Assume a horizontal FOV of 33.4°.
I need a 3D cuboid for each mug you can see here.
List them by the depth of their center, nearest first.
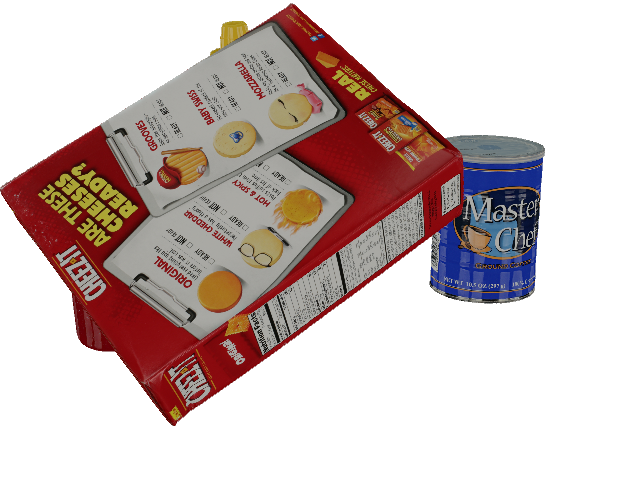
[{"bbox_3d":[-0.243,0.066,1.199,0.117,0.081,0.093,24,36,35],"label":"mug"}]

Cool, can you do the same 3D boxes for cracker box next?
[{"bbox_3d":[-0.049,-0.022,0.622,0.213,0.164,0.072,-36,-31,-13],"label":"cracker box"}]

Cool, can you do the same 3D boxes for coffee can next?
[{"bbox_3d":[0.158,-0.023,1.020,0.103,0.140,0.103,0,16,0],"label":"coffee can"}]

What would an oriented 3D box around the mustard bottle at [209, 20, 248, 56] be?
[{"bbox_3d":[-0.057,-0.072,0.823,0.058,0.192,0.096,4,24,21],"label":"mustard bottle"}]
